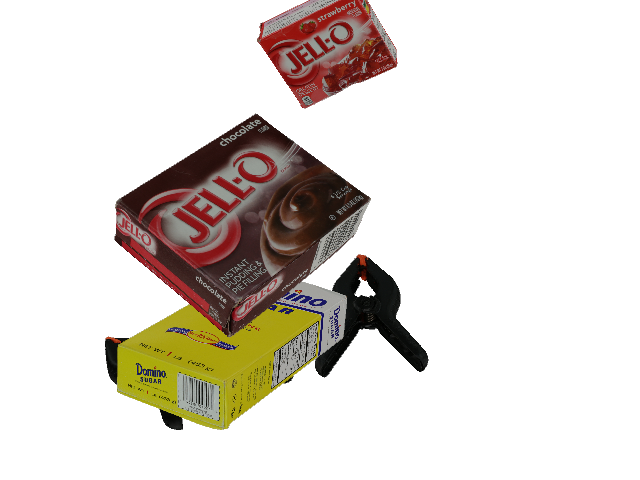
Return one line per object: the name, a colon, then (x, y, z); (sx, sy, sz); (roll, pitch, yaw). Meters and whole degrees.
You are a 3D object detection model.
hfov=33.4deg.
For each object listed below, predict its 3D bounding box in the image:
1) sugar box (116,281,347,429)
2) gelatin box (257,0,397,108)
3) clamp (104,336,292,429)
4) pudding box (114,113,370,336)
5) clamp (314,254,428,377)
sugar box: (-0.061, 0.074, 0.797); (0.093, 0.048, 0.175); (16, 27, 25)
gelatin box: (0.006, -0.154, 0.844); (0.089, 0.073, 0.030); (-22, 36, 20)
clamp: (-0.156, 0.136, 1.085); (0.210, 0.036, 0.164); (10, 17, 33)
pudding box: (-0.042, -0.012, 0.586); (0.090, 0.039, 0.113); (38, 49, 18)
clamp: (0.062, 0.086, 1.189); (0.120, 0.171, 0.039); (7, -43, 2)
